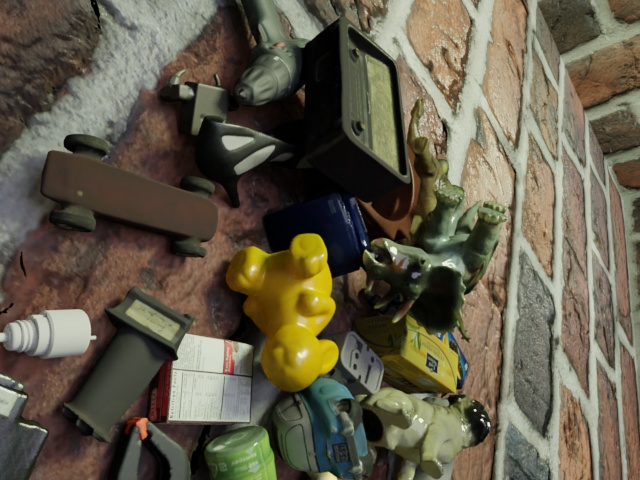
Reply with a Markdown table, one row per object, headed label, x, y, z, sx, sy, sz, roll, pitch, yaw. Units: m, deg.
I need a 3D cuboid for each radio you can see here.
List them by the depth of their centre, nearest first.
| label | x | y | z | sx | sy | sz | roll | pitch | yaw |
| --- | --- | --- | --- | --- | --- | --- | --- | --- | --- |
| radio | 0.046 | -0.176 | 0.712 | 0.131 | 0.073 | 0.230 | 28 | 48 | -38 |

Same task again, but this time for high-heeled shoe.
| label | x | y | z | sx | sy | sz | roll | pitch | yaw |
| --- | --- | --- | --- | --- | --- | --- | --- | --- | --- |
| high-heeled shoe | -0.055 | -0.142 | 0.670 | 0.249 | 0.086 | 0.145 | -47 | 151 | -31 |

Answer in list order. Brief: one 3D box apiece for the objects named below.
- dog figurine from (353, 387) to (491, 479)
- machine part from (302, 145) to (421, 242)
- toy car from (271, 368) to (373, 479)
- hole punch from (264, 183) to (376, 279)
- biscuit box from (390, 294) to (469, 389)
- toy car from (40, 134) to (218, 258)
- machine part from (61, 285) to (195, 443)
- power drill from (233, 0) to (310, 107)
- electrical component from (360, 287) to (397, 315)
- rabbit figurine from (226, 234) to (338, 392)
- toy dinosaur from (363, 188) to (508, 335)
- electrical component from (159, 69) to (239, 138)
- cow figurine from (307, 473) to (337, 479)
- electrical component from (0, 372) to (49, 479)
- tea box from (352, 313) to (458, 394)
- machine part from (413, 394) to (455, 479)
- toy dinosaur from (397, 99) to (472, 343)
| label | x | y | z | sx | sy | sz | roll | pitch | yaw |
| --- | --- | --- | --- | --- | --- | --- | --- | --- | --- |
| dog figurine | 0.151 | 0.259 | 0.795 | 0.190 | 0.121 | 0.172 | -20 | 71 | -48 |
| machine part | 0.069 | -0.103 | 0.854 | 0.200 | 0.087 | 0.201 | 46 | 48 | -32 |
| toy car | -0.005 | 0.225 | 0.635 | 0.103 | 0.162 | 0.109 | -13 | 98 | -8 |
| hole punch | -0.001 | -0.002 | 0.716 | 0.092 | 0.116 | 0.142 | -20 | 94 | -44 |
| biscuit box | 0.190 | 0.170 | 0.936 | 0.202 | 0.059 | 0.063 | 59 | 41 | -20 |
| toy car | -0.184 | -0.038 | 0.543 | 0.202 | 0.053 | 0.089 | 17 | 77 | -52 |
| machine part | -0.180 | 0.113 | 0.497 | 0.084 | 0.039 | 0.139 | 31 | 56 | -10 |
| power drill | -0.082 | -0.285 | 0.710 | 0.207 | 0.086 | 0.232 | 61 | 30 | -7 |
| electrical component | 0.106 | 0.111 | 0.852 | 0.094 | 0.063 | 0.021 | 39 | 88 | -25 |
| rabbit figurine | -0.038 | 0.103 | 0.624 | 0.173 | 0.122 | 0.162 | -98 | 178 | -48 |
| toy dinosaur | 0.201 | 0.027 | 0.809 | 0.404 | 0.131 | 0.192 | -6 | 119 | -63 |
| electrical component | -0.141 | -0.162 | 0.648 | 0.102 | 0.045 | 0.078 | -13 | 117 | -49 |
| cow figurine | 0.009 | 0.337 | 0.621 | 0.098 | 0.167 | 0.068 | -40 | 120 | -6 |
| electrical component | -0.267 | 0.154 | 0.375 | 0.114 | 0.058 | 0.134 | 44 | 47 | -37 |
| tea box | 0.132 | 0.180 | 0.832 | 0.169 | 0.098 | 0.068 | 41 | 49 | -38 |
| machine part | 0.174 | 0.339 | 0.849 | 0.079 | 0.079 | 0.243 | 53 | 42 | -26 |
| toy dinosaur | 0.222 | -0.032 | 1.010 | 0.198 | 0.105 | 0.471 | -1 | 84 | -55 |
